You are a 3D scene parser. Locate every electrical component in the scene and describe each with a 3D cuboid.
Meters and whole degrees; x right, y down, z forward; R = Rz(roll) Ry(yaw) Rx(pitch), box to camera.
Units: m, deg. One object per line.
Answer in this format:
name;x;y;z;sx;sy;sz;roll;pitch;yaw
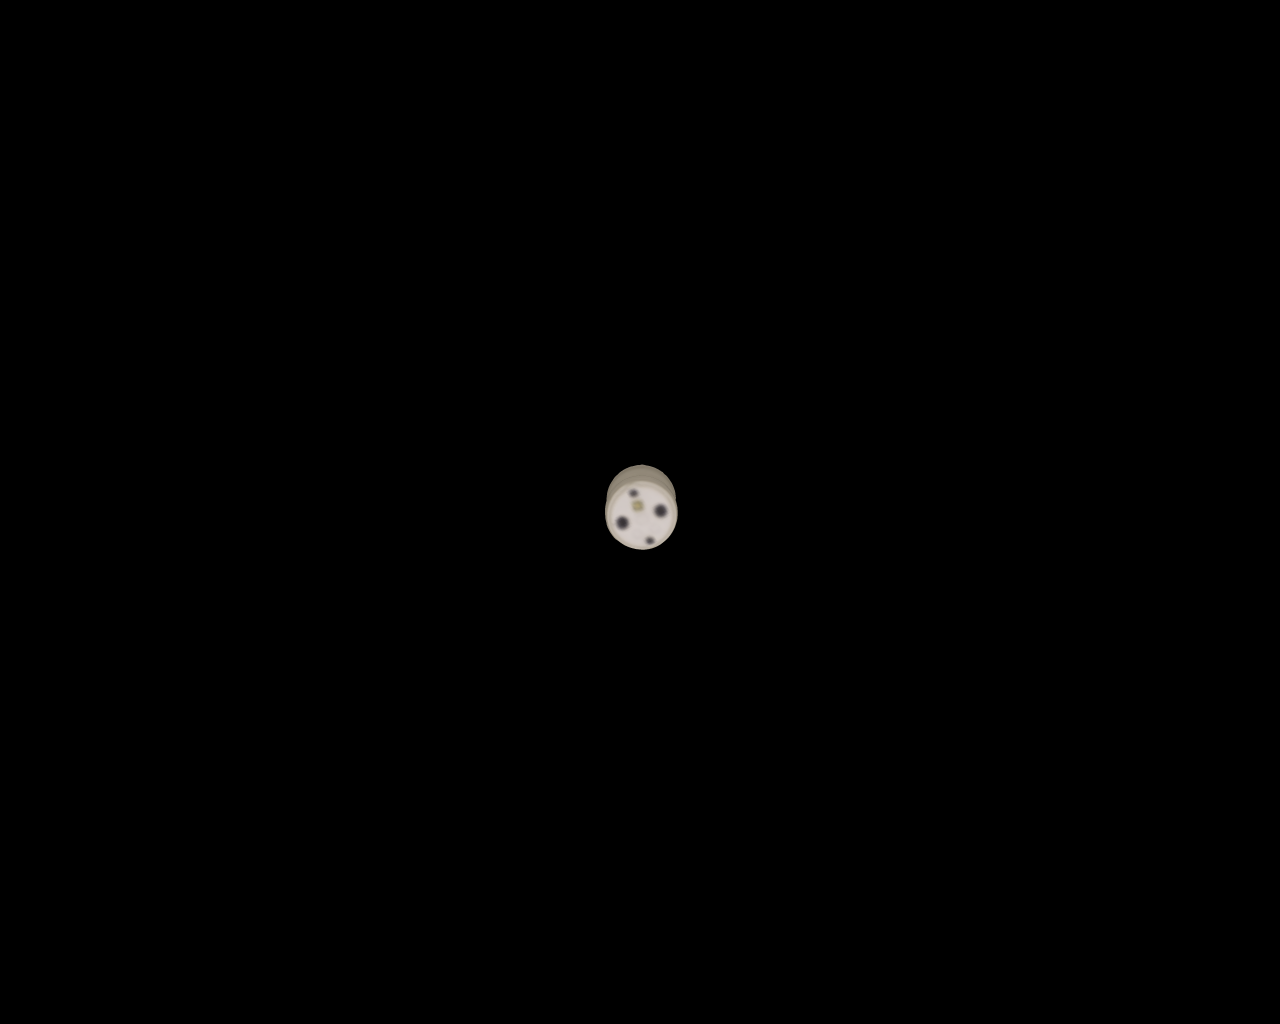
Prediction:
electrical component;0.001;-0.003;0.650;0.045;0.044;0.055;0;12;0
